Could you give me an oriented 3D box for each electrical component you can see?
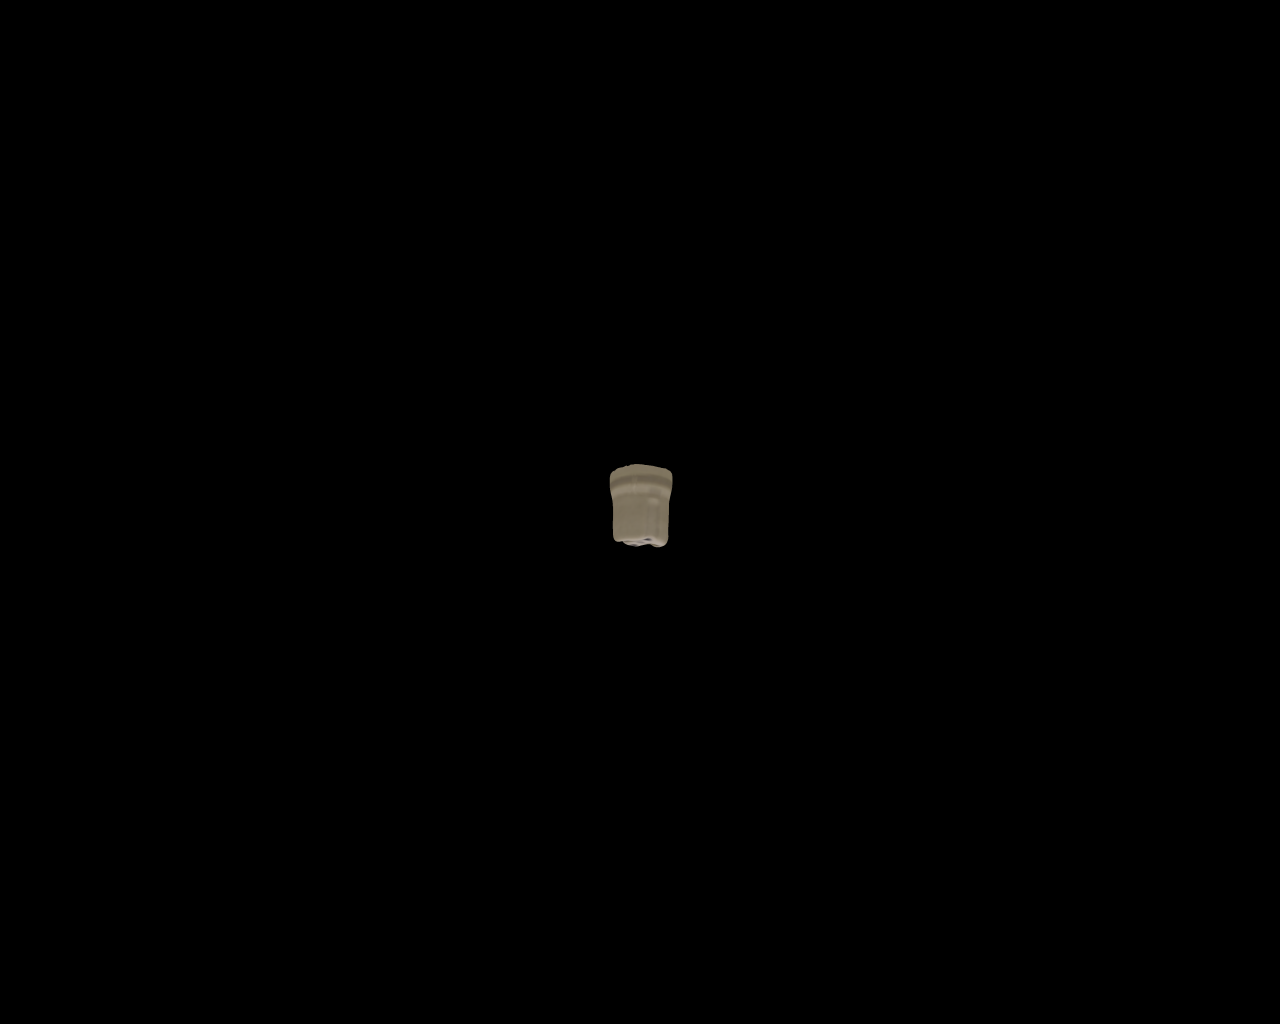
[{"bbox_3d":[0.001,-0.003,0.650,0.040,0.046,0.040,0,-16,0],"label":"electrical component"}]
